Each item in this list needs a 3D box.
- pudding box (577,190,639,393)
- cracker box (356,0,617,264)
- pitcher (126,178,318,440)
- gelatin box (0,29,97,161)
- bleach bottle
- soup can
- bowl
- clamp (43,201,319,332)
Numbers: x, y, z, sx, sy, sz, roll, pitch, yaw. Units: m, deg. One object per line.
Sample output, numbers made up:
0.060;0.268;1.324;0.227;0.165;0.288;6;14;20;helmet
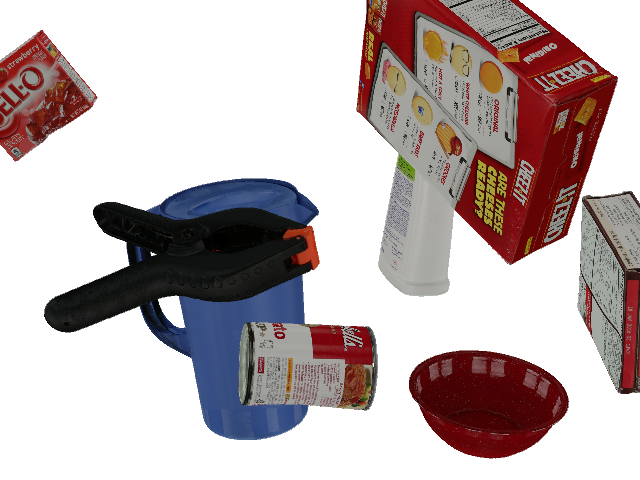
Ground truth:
0.197;0.031;0.688;0.039;0.090;0.113;-4;27;-1;pudding box
0.119;-0.113;0.834;0.072;0.164;0.214;-25;54;-24;cracker box
-0.086;0.068;1.047;0.144;0.243;0.149;-20;23;-37;pitcher
-0.245;-0.120;0.895;0.089;0.073;0.030;-32;22;14;gelatin box
0.123;-0.069;1.240;0.068;0.251;0.103;-2;23;-21;bleach bottle
-0.012;0.101;0.856;0.102;0.068;0.068;3;-1;-11;soup can
0.169;0.175;1.094;0.162;0.055;0.162;2;24;-1;bowl
-0.090;0.016;0.678;0.172;0.039;0.120;-1;43;20;clamp
